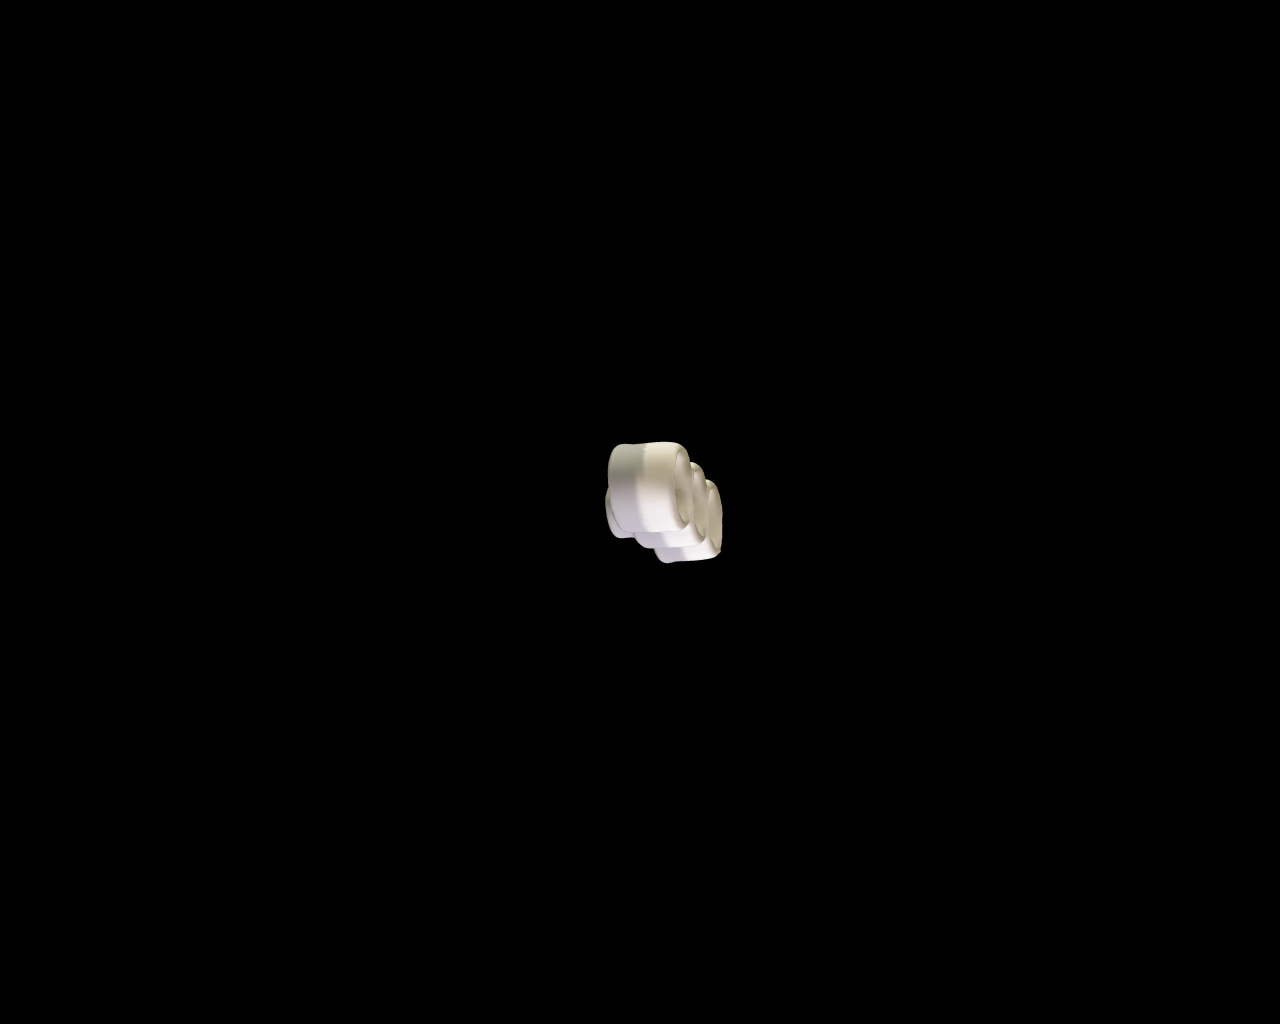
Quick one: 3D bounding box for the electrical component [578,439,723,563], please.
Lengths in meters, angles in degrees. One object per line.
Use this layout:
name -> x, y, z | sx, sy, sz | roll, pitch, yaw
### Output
electrical component -> 0.001, -0.003, 0.650 | 0.074, 0.052, 0.138 | -4, -14, 15
